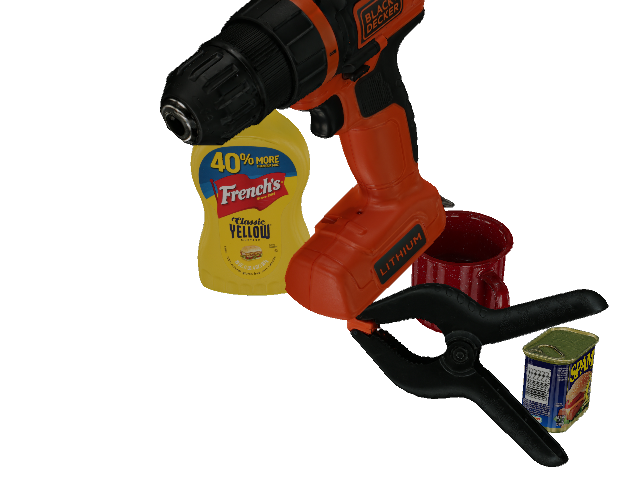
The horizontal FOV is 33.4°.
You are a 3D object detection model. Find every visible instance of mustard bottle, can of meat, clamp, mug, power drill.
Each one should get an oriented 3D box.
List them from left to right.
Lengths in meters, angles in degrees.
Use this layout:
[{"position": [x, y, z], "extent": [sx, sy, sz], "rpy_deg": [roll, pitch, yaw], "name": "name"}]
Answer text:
[{"position": [-0.056, -0.049, 0.872], "extent": [0.096, 0.192, 0.058], "rpy_deg": [1, 28, 4], "name": "mustard bottle"}, {"position": [0.005, -0.050, 0.548], "extent": [0.057, 0.187, 0.184], "rpy_deg": [26, 52, 34], "name": "power drill"}, {"position": [0.129, 0.036, 0.949], "extent": [0.093, 0.081, 0.117], "rpy_deg": [-18, 36, -25], "name": "mug"}, {"position": [0.101, 0.085, 0.720], "extent": [0.172, 0.120, 0.039], "rpy_deg": [6, 1, 19], "name": "clamp"}, {"position": [0.254, 0.148, 1.141], "extent": [0.058, 0.084, 0.101], "rpy_deg": [12, 18, 32], "name": "can of meat"}]
